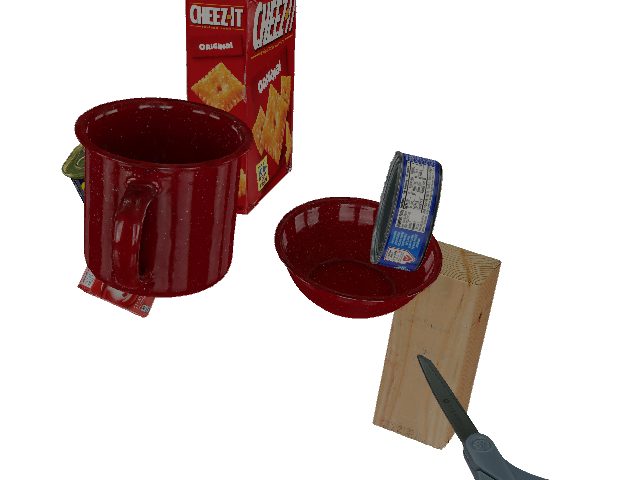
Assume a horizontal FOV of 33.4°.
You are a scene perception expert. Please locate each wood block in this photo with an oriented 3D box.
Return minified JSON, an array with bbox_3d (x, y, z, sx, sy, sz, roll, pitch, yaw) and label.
[{"bbox_3d":[0.131,0.116,1.208,0.090,0.206,0.090,18,23,20],"label":"wood block"}]

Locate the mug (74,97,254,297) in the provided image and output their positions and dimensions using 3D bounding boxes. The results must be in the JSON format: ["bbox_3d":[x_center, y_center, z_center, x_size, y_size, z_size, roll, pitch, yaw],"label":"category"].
[{"bbox_3d":[-0.087,-0.017,0.564,0.093,0.081,0.117,8,28,1],"label":"mug"}]

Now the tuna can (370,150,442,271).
[{"bbox_3d":[0.063,-0.021,0.789,0.033,0.086,0.086,13,-1,-3],"label":"tuna can"}]

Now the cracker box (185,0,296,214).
[{"bbox_3d":[-0.075,-0.153,1.076,0.072,0.214,0.164,8,21,13],"label":"cracker box"}]

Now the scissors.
[{"bbox_3d":[0.116,0.132,0.639,0.096,0.016,0.201,2,32,-3],"label":"scissors"}]

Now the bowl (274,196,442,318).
[{"bbox_3d":[0.033,0.025,1.026,0.162,0.055,0.162,6,37,-5],"label":"bowl"}]

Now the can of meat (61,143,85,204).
[{"bbox_3d":[-0.143,-0.040,0.859,0.102,0.084,0.057,-8,35,19],"label":"can of meat"}]

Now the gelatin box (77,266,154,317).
[{"bbox_3d":[-0.192,0.024,1.078,0.073,0.089,0.030,30,-9,-38],"label":"gelatin box"}]
